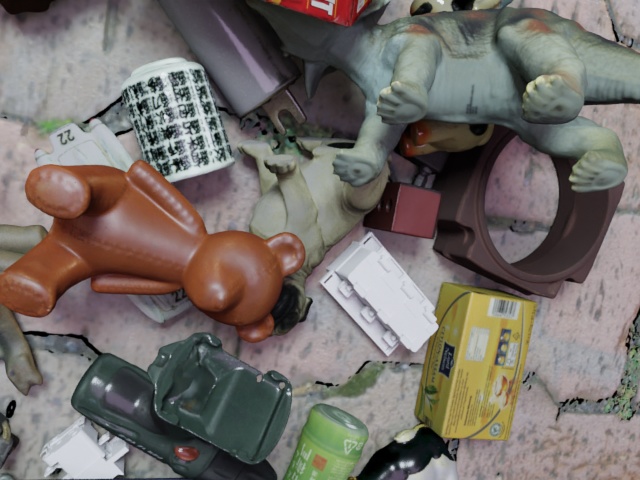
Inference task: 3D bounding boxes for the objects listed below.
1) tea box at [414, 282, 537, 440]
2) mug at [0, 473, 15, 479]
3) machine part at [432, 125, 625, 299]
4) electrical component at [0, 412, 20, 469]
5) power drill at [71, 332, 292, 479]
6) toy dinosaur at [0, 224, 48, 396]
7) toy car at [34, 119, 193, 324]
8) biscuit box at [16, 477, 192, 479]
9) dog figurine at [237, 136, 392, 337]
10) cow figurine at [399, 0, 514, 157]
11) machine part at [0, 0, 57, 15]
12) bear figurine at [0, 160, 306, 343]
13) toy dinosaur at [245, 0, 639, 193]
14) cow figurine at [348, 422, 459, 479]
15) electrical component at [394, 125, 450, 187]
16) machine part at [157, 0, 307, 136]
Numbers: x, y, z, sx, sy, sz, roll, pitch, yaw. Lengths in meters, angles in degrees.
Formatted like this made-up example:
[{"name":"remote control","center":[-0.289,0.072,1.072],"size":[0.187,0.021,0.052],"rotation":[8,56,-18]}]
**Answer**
[{"name":"tea box","center":[0.183,0.142,0.635],"size":[0.098,0.068,0.169],"rotation":[12,94,-19]},{"name":"mug","center":[-0.311,0.275,0.488],"size":[0.110,0.081,0.107],"rotation":[-11,89,-4]},{"name":"machine part","center":[0.239,-0.047,0.623],"size":[0.201,0.087,0.201],"rotation":[24,89,-18]},{"name":"electrical component","center":[-0.325,0.169,0.481],"size":[0.078,0.045,0.102],"rotation":[-39,106,-12]},{"name":"power drill","center":[-0.101,0.164,0.485],"size":[0.232,0.207,0.086],"rotation":[34,58,-11]},{"name":"toy dinosaur","center":[-0.356,-0.049,0.390],"size":[0.199,0.105,0.470],"rotation":[-26,117,-11]},{"name":"toy car","center":[-0.181,-0.016,0.502],"size":[0.073,0.056,0.201],"rotation":[-34,106,-12]},{"name":"biscuit box","center":[-0.184,0.264,0.494],"size":[0.202,0.063,0.059],"rotation":[22,99,-41]},{"name":"dog figurine","center":[-0.004,-0.003,0.552],"size":[0.172,0.121,0.190],"rotation":[-4,112,-15]},{"name":"cow figurine","center":[0.139,-0.188,0.563],"size":[0.127,0.085,0.195],"rotation":[-4,81,-9]},{"name":"machine part","center":[-0.251,-0.278,0.432],"size":[0.179,0.056,0.179],"rotation":[0,89,-28]},{"name":"bear figurine","center":[-0.117,0.021,0.422],"size":[0.196,0.132,0.120],"rotation":[28,107,-3]},{"name":"toy dinosaur","center":[0.132,-0.141,0.440],"size":[0.405,0.131,0.192],"rotation":[7,57,4]},{"name":"cow figurine","center":[0.077,0.279,0.616],"size":[0.167,0.068,0.098],"rotation":[-17,96,-19]},{"name":"electrical component","center":[0.116,-0.106,0.607],"size":[0.063,0.021,0.094],"rotation":[26,86,-19]},{"name":"machine part","center":[-0.094,-0.203,0.498],"size":[0.079,0.079,0.243],"rotation":[-39,107,-11]}]
